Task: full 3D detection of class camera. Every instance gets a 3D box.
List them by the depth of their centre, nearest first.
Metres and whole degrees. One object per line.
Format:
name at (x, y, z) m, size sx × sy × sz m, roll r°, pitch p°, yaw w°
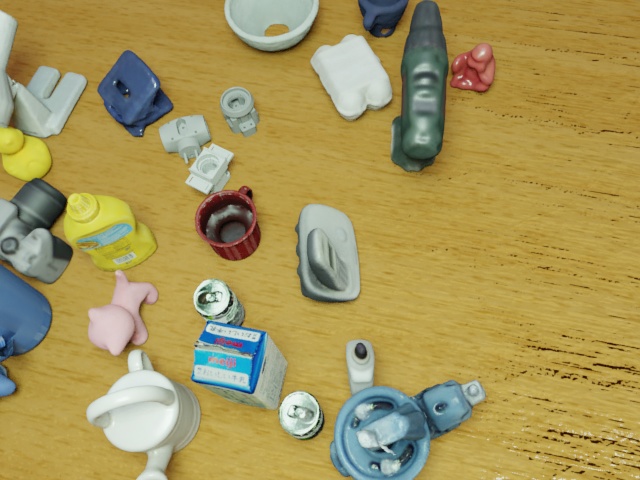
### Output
camera at (-0.454, -0.026, 0.893) m, size 0.143 × 0.101 × 0.137 m, roll 27°, pitch 72°, yaw 14°

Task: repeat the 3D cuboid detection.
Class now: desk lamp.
desk lamp at (-0.509, -0.255, 0.928) m, size 0.117 × 0.214 × 0.203 m, roll 15°, pitch 70°, yaw 10°

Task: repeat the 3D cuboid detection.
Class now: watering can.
watering can at (-0.220, 0.224, 0.727) m, size 0.101 × 0.194 × 0.172 m, roll -37°, pitch 70°, yaw -11°

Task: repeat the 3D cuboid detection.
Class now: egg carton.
egg carton at (0.055, -0.280, 0.983) m, size 0.107 × 0.069 × 0.150 m, roll -25°, pitch 69°, yaw -7°

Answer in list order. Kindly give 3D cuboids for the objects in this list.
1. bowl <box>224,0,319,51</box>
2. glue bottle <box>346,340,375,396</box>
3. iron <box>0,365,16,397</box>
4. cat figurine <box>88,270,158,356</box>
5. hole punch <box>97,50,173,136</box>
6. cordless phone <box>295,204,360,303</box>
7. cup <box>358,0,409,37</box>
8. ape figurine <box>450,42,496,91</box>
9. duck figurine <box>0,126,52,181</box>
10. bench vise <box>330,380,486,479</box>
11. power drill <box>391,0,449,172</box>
bowl at (-0.084, -0.402, 1.038) m, size 0.167 × 0.075 × 0.167 m, roll -1°, pitch 68°, yaw 3°
glue bottle at (0.053, 0.160, 0.749) m, size 0.037 × 0.173 × 0.078 m, roll -5°, pitch 68°, yaw 2°
iron at (-0.569, 0.187, 0.792) m, size 0.258 × 0.141 × 0.119 m, roll 21°, pitch 71°, yaw 11°
cat figurine at (-0.290, 0.106, 0.821) m, size 0.067 × 0.118 × 0.128 m, roll 2°, pitch 68°, yaw 5°
hole punch at (-0.323, -0.251, 0.982) m, size 0.101 × 0.091 × 0.108 m, roll -40°, pitch 71°, yaw -12°
cordless phone at (0.007, 0.003, 0.809) m, size 0.094 × 0.185 × 0.147 m, roll -8°, pitch 68°, yaw 0°
cup at (0.106, -0.398, 1.014) m, size 0.091 × 0.095 × 0.118 m, roll 22°, pitch 71°, yaw 12°
ape figurine at (0.265, -0.296, 0.965) m, size 0.076 × 0.092 × 0.077 m, roll -30°, pitch 69°, yaw -8°
duck figurine at (-0.506, -0.153, 0.956) m, size 0.104 × 0.086 × 0.077 m, roll 42°, pitch 76°, yaw 18°
bench vise at (0.101, 0.213, 0.699) m, size 0.207 × 0.220 × 0.121 m, roll -41°, pitch 71°, yaw -12°
power drill at (0.151, -0.209, 0.874) m, size 0.075 × 0.208 × 0.229 m, roll 2°, pitch 68°, yaw 4°
